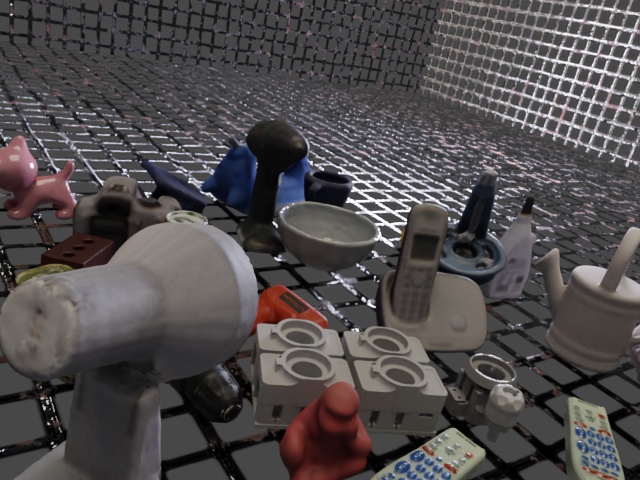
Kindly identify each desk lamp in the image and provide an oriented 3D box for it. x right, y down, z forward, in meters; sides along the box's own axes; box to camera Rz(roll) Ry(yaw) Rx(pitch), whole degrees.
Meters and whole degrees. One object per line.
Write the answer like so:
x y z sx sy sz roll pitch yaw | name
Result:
-0.142 0.102 0.400 0.117 0.213 0.204 19 23 16 | desk lamp

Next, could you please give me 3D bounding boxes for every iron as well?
-0.088 -0.128 1.076 0.118 0.141 0.259 29 28 35 | iron

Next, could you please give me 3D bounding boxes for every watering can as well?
0.381 0.071 0.780 0.172 0.194 0.101 17 23 10 | watering can

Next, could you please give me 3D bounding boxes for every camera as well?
-0.270 -0.043 0.828 0.143 0.101 0.136 7 23 -14 | camera

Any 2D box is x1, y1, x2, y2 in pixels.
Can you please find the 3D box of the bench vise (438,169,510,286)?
0.216 -0.015 0.864 0.121 0.220 0.207 11 22 -3 | bench vise

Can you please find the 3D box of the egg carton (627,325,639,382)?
0.497 0.168 0.774 0.150 0.069 0.107 15 22 6 | egg carton

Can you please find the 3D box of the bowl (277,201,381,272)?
0.008 0.003 0.900 0.167 0.075 0.167 11 22 -4 | bowl

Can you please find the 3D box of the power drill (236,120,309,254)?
-0.076 -0.090 0.901 0.076 0.208 0.229 3 24 -21 | power drill

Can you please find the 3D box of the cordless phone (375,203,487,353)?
0.153 0.049 0.722 0.148 0.185 0.094 5 23 -18 | cordless phone

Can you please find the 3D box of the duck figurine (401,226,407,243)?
0.195 -0.016 1.031 0.078 0.086 0.104 -2 26 -31 | duck figurine

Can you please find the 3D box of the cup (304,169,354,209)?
0.004 -0.069 1.045 0.091 0.095 0.118 20 23 17 | cup

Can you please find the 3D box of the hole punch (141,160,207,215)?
-0.242 -0.079 0.943 0.101 0.091 0.108 -3 27 -34 | hole punch

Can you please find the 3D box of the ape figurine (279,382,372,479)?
0.009 0.164 0.494 0.077 0.092 0.076 14 22 4 | ape figurine

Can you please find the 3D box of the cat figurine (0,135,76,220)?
-0.425 -0.093 0.842 0.128 0.118 0.067 -4 27 -35 | cat figurine

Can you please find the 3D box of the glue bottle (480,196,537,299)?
0.308 0.012 0.909 0.078 0.173 0.037 2 25 -25 | glue bottle
